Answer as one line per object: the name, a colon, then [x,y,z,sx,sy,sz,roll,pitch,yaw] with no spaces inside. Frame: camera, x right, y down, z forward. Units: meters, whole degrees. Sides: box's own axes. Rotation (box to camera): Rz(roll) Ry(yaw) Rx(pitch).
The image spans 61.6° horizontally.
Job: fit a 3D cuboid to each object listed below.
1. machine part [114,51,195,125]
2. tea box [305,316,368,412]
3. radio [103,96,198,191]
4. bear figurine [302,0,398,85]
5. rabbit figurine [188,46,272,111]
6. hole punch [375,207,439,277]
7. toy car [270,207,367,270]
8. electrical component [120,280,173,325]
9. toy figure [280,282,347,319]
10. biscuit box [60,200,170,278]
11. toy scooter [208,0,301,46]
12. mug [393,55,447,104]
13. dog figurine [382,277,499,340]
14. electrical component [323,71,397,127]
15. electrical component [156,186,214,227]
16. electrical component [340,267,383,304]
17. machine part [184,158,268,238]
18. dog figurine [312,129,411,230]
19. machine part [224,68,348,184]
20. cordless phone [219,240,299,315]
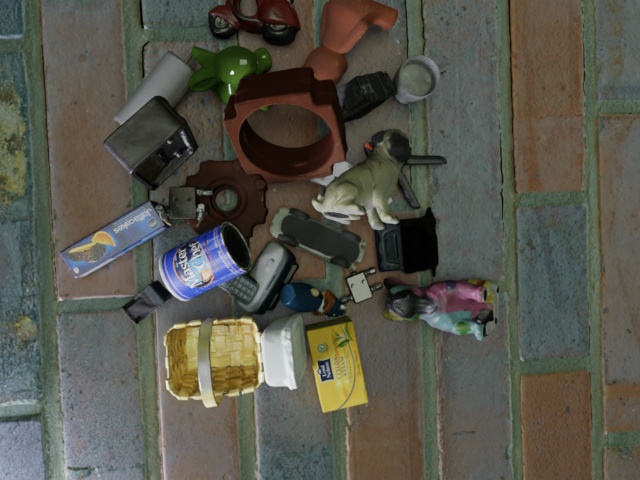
machine part: [-0.317,-0.276,1.043,0.079,0.079,0.243,38,89,-5]
tea box: [0.033,0.249,1.090,0.098,0.068,0.169,-13,94,-5]
radio: [-0.297,-0.169,0.973,0.131,0.229,0.073,-44,95,-7]
bear figurine: [0.047,-0.383,1.062,0.132,0.120,0.195,-8,126,-44]
rabbit figurine: [-0.162,-0.322,1.006,0.159,0.170,0.121,6,90,-5]
hole punch: [0.176,0.010,1.095,0.116,0.092,0.142,-7,90,-35]
toy car: [-0.002,-0.003,1.087,0.202,0.056,0.073,23,84,-6]
electrical component: [-0.323,0.109,1.054,0.119,0.075,0.047,-40,95,2]
toy figure: [-0.008,0.121,1.069,0.154,0.064,0.058,20,74,-42]
biscuit box: [-0.397,-0.003,1.051,0.203,0.059,0.062,-31,94,-3]
toy scooter: [-0.125,-0.460,1.055,0.184,0.075,0.135,6,90,0]
mug: [0.192,-0.317,1.067,0.109,0.107,0.080,-31,95,-8]
dog figurine: [0.238,0.127,1.092,0.219,0.191,0.108,5,95,29]
electrical component: [0.066,-0.269,1.045,0.115,0.134,0.058,-27,92,-46]
electrical component: [-0.256,-0.064,1.017,0.102,0.045,0.078,5,93,-1]
electrical component: [0.080,0.096,1.112,0.094,0.021,0.063,-23,93,-3]
machine part: [-0.187,-0.079,1.069,0.179,0.056,0.179,0,93,-3]
dog figurine: [0.081,-0.129,1.027,0.172,0.121,0.190,12,79,-23]
machine part: [-0.058,-0.204,0.978,0.202,0.200,0.087,-7,51,11]
cordless phone: [-0.149,0.050,1.072,0.184,0.088,0.146,30,89,14]
